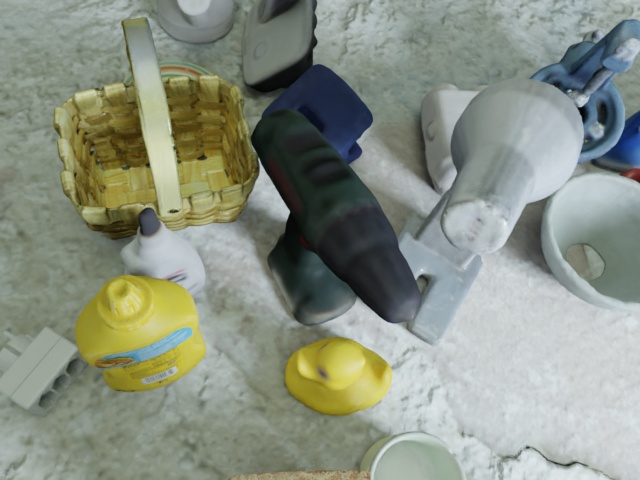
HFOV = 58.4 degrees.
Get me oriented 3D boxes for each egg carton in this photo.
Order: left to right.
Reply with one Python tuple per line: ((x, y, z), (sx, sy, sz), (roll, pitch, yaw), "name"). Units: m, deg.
((0.177, -0.122, 0.693), (0.107, 0.069, 0.150), (0, 64, -8), "egg carton")

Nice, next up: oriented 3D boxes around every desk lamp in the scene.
((0.150, -0.025, 0.562), (0.118, 0.213, 0.203), (30, 64, 8), "desk lamp")

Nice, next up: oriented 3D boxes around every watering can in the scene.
((-0.150, -0.335, 0.681), (0.101, 0.194, 0.172), (-25, 70, -18), "watering can")

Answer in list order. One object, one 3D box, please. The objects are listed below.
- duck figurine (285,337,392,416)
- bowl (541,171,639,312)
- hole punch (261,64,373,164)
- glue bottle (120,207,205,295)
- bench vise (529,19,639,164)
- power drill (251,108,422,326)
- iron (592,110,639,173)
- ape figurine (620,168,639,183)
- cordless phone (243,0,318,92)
((0.021, 0.122, 0.544), (0.104, 0.086, 0.077), (7, 64, -4), "duck figurine")
((0.317, 0.011, 0.645), (0.167, 0.075, 0.167), (3, 64, -6), "bowl")
((-0.005, -0.129, 0.659), (0.101, 0.091, 0.108), (-36, 74, -21), "hole punch")
((-0.147, 0.016, 0.523), (0.078, 0.173, 0.037), (-31, 72, -20), "glue bottle")
((0.294, -0.188, 0.657), (0.121, 0.220, 0.207), (10, 63, -3), "bench vise")
((0.005, 0.002, 0.531), (0.076, 0.208, 0.229), (-24, 69, -17), "power drill")
((0.482, -0.161, 0.713), (0.259, 0.141, 0.118), (-16, 67, -15), "iron")
((0.399, -0.059, 0.680), (0.076, 0.092, 0.077), (-9, 66, -12), "ape figurine")
((-0.044, -0.279, 0.674), (0.094, 0.185, 0.147), (-1, 64, -8), "cordless phone")
